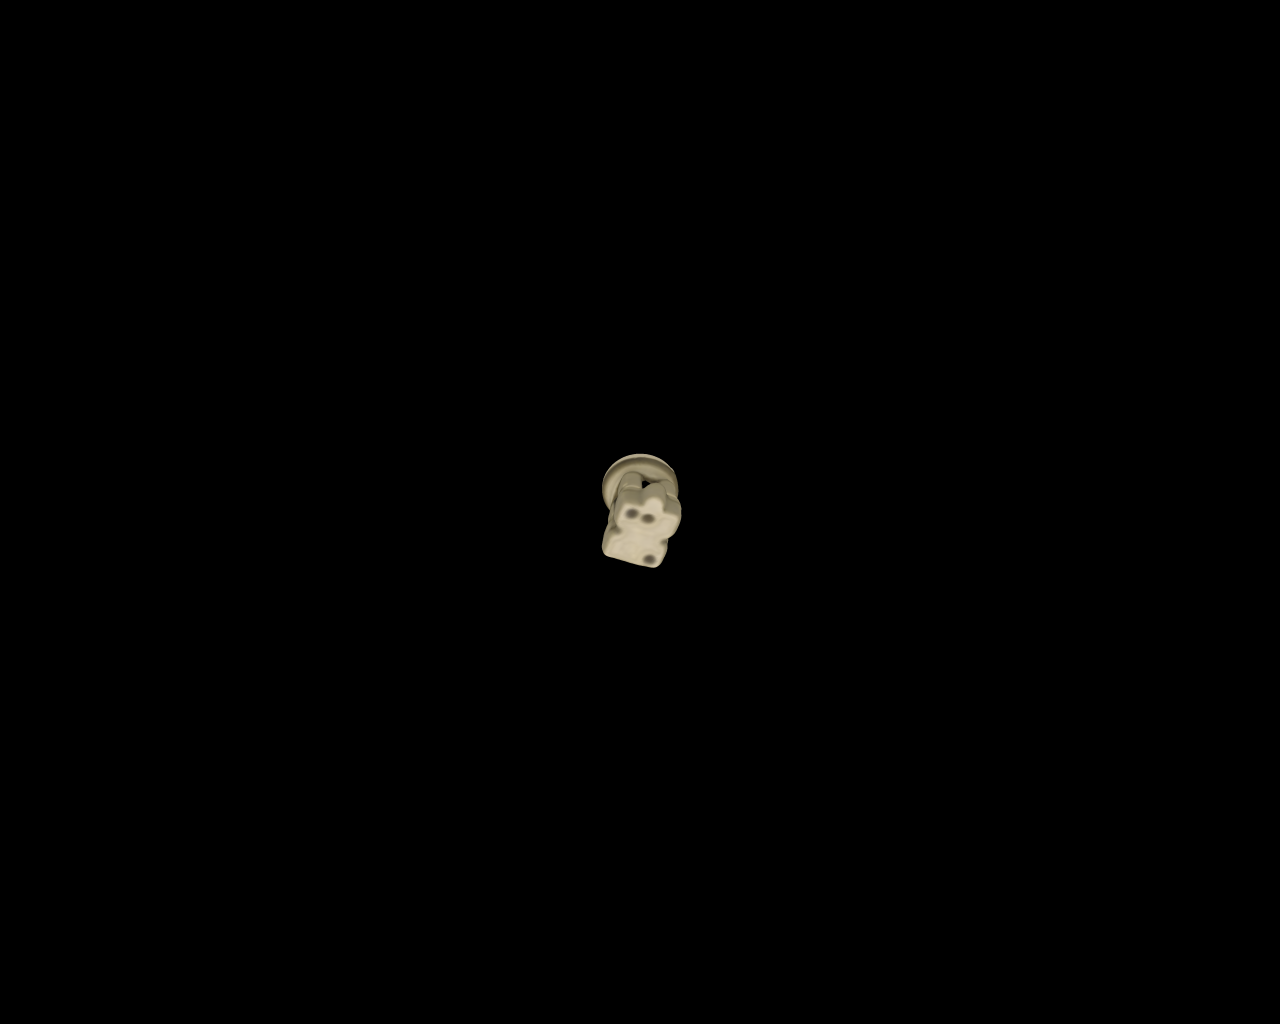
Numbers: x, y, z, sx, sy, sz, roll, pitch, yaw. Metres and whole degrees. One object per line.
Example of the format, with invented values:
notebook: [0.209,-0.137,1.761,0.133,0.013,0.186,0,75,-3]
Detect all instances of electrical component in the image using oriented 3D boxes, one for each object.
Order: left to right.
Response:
electrical component: [0.001,-0.003,0.650,0.048,0.066,0.055,15,36,-11]
